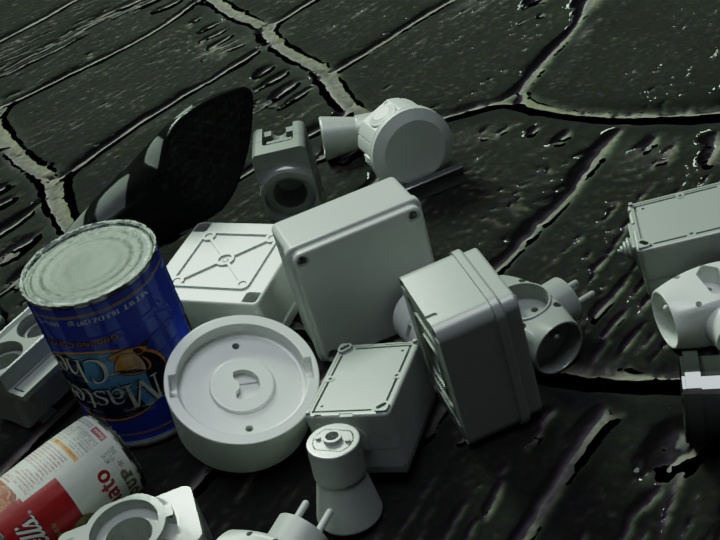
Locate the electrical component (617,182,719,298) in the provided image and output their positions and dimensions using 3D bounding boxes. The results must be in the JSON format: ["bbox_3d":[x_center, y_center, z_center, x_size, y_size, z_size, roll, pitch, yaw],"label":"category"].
[{"bbox_3d":[0.245,-0.018,0.811,0.096,0.061,0.061,-14,35,16],"label":"electrical component"}]

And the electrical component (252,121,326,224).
[{"bbox_3d":[-0.063,-0.080,0.977,0.050,0.089,0.055,-12,36,5],"label":"electrical component"}]

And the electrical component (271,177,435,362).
[{"bbox_3d":[0.000,0.000,0.832,0.109,0.108,0.056,-23,34,-10],"label":"electrical component"}]

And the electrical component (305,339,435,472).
[{"bbox_3d":[0.012,0.093,0.746,0.062,0.061,0.096,-6,30,24],"label":"electrical component"}]

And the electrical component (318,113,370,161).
[{"bbox_3d":[-0.006,-0.137,1.075,0.065,0.044,0.044,-10,36,-1],"label":"electrical component"}]

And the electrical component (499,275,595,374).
[{"bbox_3d":[0.137,0.031,0.794,0.079,0.044,0.077,-29,38,-18],"label":"electrical component"}]

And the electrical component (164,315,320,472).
[{"bbox_3d":[-0.084,0.093,0.770,0.108,0.060,0.108,3,50,-3],"label":"electrical component"}]

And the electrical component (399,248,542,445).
[{"bbox_3d":[0.076,0.051,0.731,0.057,0.113,0.078,-23,36,-6],"label":"electrical component"}]

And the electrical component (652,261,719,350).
[{"bbox_3d":[0.256,0.034,0.747,0.077,0.043,0.079,-17,36,-3],"label":"electrical component"}]

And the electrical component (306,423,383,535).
[{"bbox_3d":[-0.012,0.132,0.692,0.044,0.065,0.044,-9,29,5],"label":"electrical component"}]

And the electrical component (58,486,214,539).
[{"bbox_3d":[-0.141,0.182,0.685,0.089,0.055,0.050,-21,36,-7],"label":"electrical component"}]

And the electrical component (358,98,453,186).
[{"bbox_3d":[0.041,-0.117,0.999,0.080,0.080,0.051,-24,31,-12],"label":"electrical component"}]

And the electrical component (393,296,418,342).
[{"bbox_3d":[0.056,0.042,0.802,0.055,0.055,0.047,-25,33,-13],"label":"electrical component"}]

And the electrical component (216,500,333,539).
[{"bbox_3d":[-0.044,0.177,0.662,0.077,0.043,0.079,11,52,32],"label":"electrical component"}]

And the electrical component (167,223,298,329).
[{"bbox_3d":[-0.105,0.012,0.897,0.109,0.056,0.108,2,39,23],"label":"electrical component"}]

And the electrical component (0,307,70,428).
[{"bbox_3d":[-0.251,0.065,0.876,0.079,0.063,0.121,12,44,33],"label":"electrical component"}]
